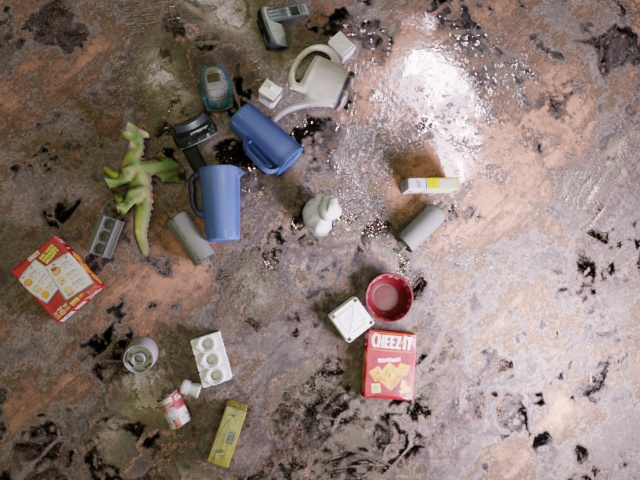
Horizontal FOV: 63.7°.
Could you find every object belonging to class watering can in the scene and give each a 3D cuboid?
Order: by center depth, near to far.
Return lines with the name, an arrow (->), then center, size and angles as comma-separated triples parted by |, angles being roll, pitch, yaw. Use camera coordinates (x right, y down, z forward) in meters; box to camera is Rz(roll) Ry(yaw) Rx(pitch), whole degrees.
watering can -> -0.010, -0.505, 1.739 | 0.224, 0.103, 0.352 | 24, 72, -3

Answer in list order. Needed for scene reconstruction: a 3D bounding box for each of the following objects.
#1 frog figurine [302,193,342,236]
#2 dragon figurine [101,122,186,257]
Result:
frog figurine -> 0.005, -0.084, 1.664 | 0.122, 0.158, 0.138 | 8, 83, -4
dragon figurine -> -0.547, -0.178, 1.649 | 0.244, 0.122, 0.409 | -27, 95, -17
